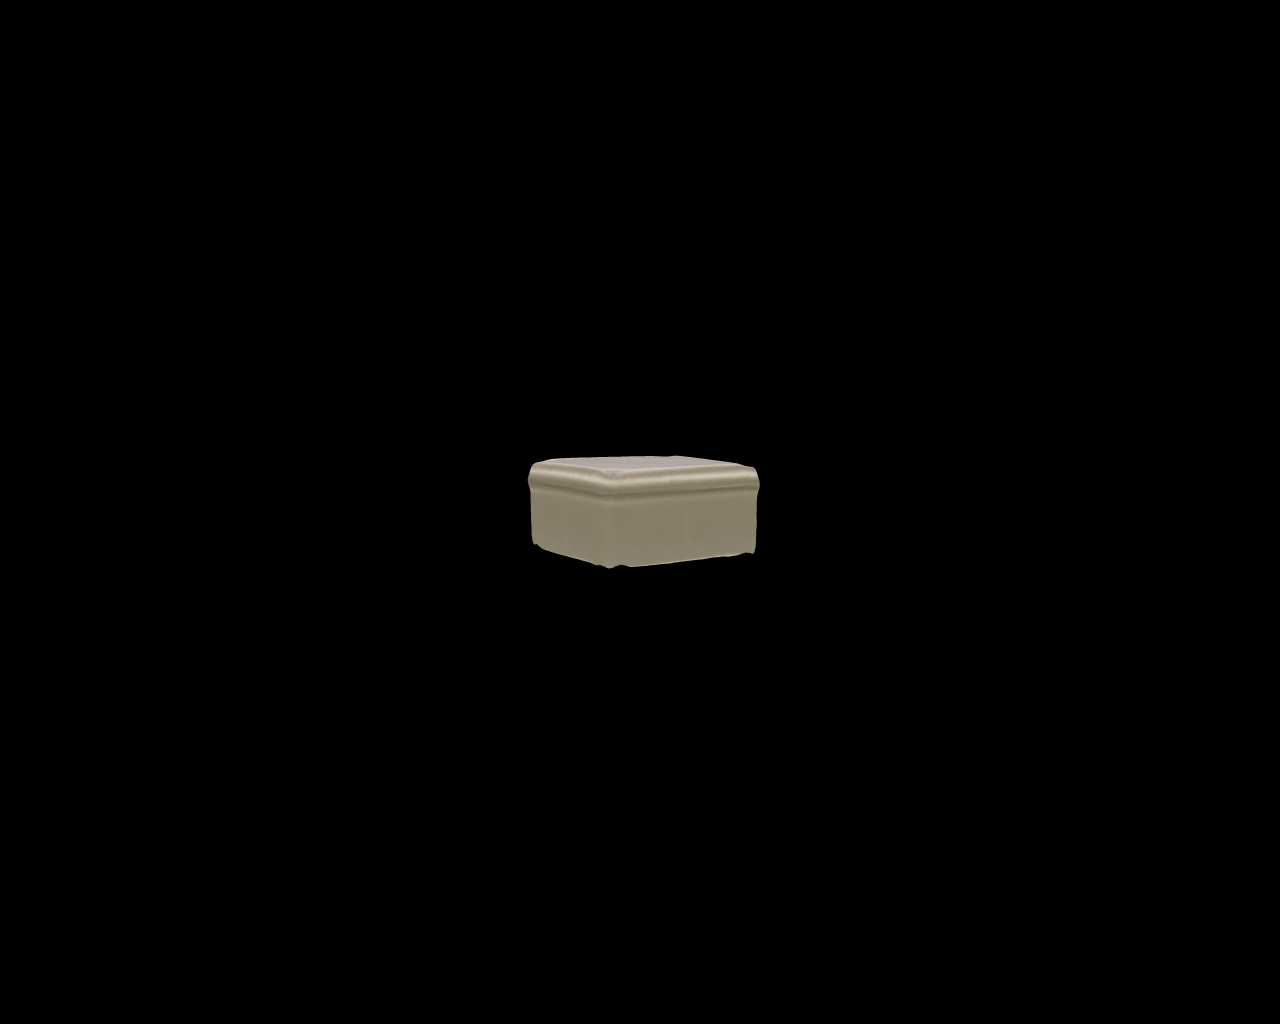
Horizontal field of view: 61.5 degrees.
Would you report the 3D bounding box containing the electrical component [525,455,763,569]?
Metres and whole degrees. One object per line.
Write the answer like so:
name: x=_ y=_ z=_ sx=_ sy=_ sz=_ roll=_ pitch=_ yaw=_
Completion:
electrical component: x=0.001 y=-0.003 z=0.650 sx=0.109 sy=0.056 sz=0.109 roll=-4 pitch=8 yaw=-29
